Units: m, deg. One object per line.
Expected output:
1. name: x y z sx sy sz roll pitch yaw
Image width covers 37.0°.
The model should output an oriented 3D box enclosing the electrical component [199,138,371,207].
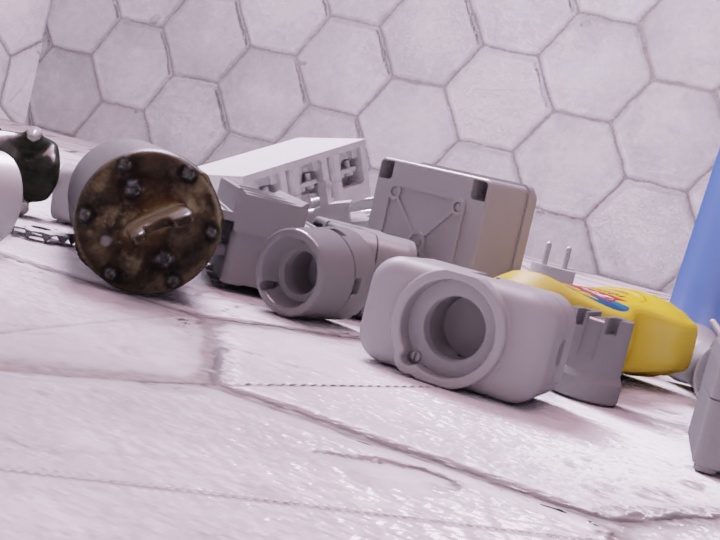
1. electrical component: -0.073 -0.072 0.955 0.089 0.061 0.150 7 22 43

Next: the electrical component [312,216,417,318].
1. electrical component: 0.000 0.000 0.711 0.059 0.053 0.095 13 5 -16

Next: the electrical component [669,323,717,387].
1. electrical component: 0.236 0.065 0.736 0.044 0.044 0.065 14 10 -4

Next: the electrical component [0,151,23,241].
1. electrical component: -0.235 -0.050 0.608 0.138 0.052 0.074 17 6 34

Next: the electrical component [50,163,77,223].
1. electrical component: -0.188 -0.049 0.791 0.077 0.044 0.079 14 5 -3

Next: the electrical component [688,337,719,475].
1. electrical component: 0.189 0.062 0.492 0.062 0.061 0.096 15 5 15

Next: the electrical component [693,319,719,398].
1. electrical component: 0.245 0.060 0.674 0.077 0.043 0.079 12 37 -26

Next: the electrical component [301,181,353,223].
1. electrical component: -0.036 -0.029 0.840 0.063 0.078 0.121 -6 4 1

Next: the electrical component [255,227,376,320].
1. electrical component: -0.027 0.002 0.619 0.055 0.055 0.047 17 9 34

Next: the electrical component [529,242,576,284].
1. electrical component: 0.153 0.014 0.877 0.138 0.073 0.052 12 5 -20

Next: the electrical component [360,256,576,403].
1. electrical component: 0.052 0.028 0.531 0.095 0.053 0.059 16 5 22

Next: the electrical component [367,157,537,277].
1. electrical component: 0.058 -0.017 0.756 0.056 0.108 0.109 6 9 -44

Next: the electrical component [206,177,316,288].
1. electrical component: -0.072 -0.023 0.710 0.079 0.063 0.121 13 5 -14

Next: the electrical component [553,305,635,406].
1. electrical component: 0.126 0.046 0.586 0.040 0.046 0.040 15 5 -1

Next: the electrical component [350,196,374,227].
1. electrical component: 0.015 -0.029 1.001 0.108 0.060 0.108 -6 15 2
